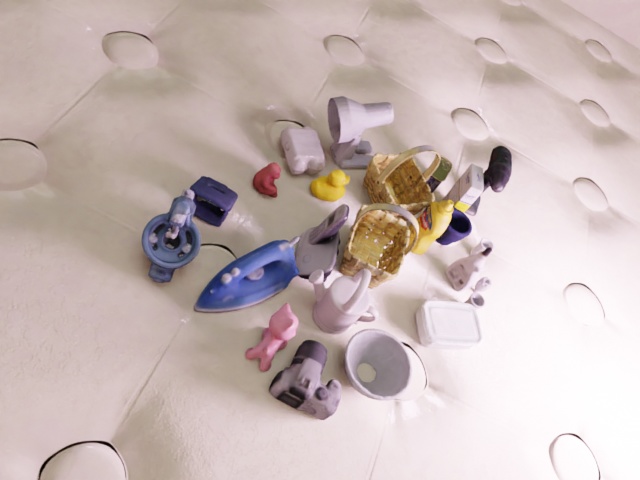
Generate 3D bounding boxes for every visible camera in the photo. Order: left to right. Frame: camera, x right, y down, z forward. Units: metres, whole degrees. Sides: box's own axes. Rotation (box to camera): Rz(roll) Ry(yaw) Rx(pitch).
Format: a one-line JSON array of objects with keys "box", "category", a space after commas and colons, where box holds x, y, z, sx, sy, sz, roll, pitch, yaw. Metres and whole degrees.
[{"box": [-0.015, 0.287, 1.215, 0.143, 0.100, 0.137, 28, 52, -5], "category": "camera"}]

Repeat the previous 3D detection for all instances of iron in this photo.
[{"box": [-0.154, 0.071, 1.265, 0.259, 0.141, 0.118, -28, 73, -36], "category": "iron"}]

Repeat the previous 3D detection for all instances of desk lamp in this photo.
[{"box": [0.099, -0.302, 1.581, 0.204, 0.213, 0.118, -3, 60, -26], "category": "desk lamp"}]

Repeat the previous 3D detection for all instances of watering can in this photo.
[{"box": [0.054, 0.129, 1.290, 0.173, 0.194, 0.101, 12, 55, -17], "category": "watering can"}]

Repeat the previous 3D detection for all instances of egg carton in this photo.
[{"box": [-0.050, -0.247, 1.568, 0.107, 0.069, 0.150, -4, 61, -27], "category": "egg carton"}]

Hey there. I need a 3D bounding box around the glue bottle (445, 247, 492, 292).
[{"box": [0.399, 0.068, 1.504, 0.037, 0.173, 0.078, -14, 65, -31], "category": "glue bottle"}]

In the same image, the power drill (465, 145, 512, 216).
[{"box": [0.488, -0.167, 1.676, 0.075, 0.208, 0.230, 30, 51, -3], "category": "power drill"}]

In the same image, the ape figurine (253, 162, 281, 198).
[{"box": [-0.127, -0.161, 1.462, 0.076, 0.092, 0.078, 25, 52, -8], "category": "ape figurine"}]

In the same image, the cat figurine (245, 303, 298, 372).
[{"box": [-0.092, 0.203, 1.223, 0.067, 0.117, 0.128, 35, 51, 1], "category": "cat figurine"}]

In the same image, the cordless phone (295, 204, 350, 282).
[{"box": [0.012, 0.005, 1.358, 0.094, 0.185, 0.147, 17, 53, -14], "category": "cordless phone"}]

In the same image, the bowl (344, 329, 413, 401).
[{"box": [0.120, 0.290, 1.292, 0.168, 0.074, 0.167, 12, 55, -17], "category": "bowl"}]

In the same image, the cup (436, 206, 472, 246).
[{"box": [0.359, -0.038, 1.605, 0.092, 0.095, 0.117, -1, 59, -25], "category": "cup"}]

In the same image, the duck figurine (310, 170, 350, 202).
[{"box": [0.031, -0.154, 1.535, 0.105, 0.086, 0.077, -2, 60, -26], "category": "duck figurine"}]

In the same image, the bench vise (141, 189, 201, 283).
[{"box": [-0.313, -0.040, 1.214, 0.122, 0.219, 0.207, 3, 58, -23], "category": "bench vise"}]

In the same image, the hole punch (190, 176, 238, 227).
[{"box": [-0.256, -0.105, 1.366, 0.109, 0.091, 0.101, 28, 52, -5], "category": "hole punch"}]
